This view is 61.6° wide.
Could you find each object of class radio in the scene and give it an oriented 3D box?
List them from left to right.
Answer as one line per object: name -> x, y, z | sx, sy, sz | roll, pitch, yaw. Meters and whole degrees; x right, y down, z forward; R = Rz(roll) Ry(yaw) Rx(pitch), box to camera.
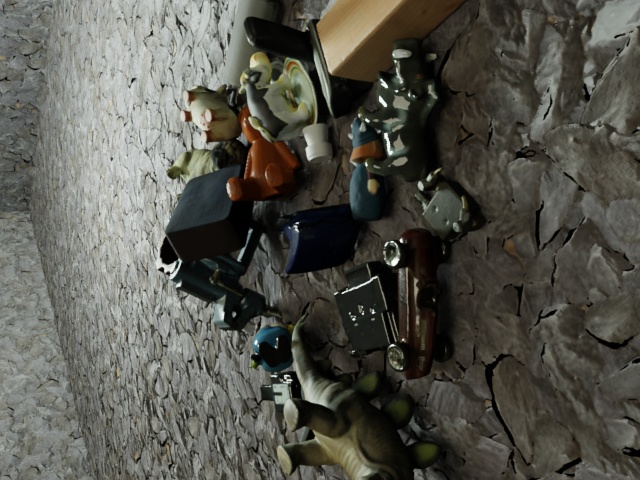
radio -> -0.203, -0.055, 1.021 | 0.230, 0.131, 0.073 | -91, -17, -58

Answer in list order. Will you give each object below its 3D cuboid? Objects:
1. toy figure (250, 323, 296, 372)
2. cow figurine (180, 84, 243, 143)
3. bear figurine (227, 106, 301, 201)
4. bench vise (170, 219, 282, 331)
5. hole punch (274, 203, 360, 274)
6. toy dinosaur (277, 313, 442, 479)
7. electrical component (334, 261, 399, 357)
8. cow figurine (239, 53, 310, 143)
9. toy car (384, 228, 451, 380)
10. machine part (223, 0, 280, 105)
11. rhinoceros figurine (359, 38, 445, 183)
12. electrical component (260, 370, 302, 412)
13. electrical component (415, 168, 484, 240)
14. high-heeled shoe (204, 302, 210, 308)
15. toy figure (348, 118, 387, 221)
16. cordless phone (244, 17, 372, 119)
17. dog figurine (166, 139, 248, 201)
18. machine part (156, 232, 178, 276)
toy figure -> -0.082, 0.197, 0.963 | 0.180, 0.082, 0.089 | 158, 119, -84
cow figurine -> -0.219, -0.268, 1.111 | 0.195, 0.127, 0.085 | 44, 126, 39
bear figurine -> -0.107, -0.173, 0.980 | 0.120, 0.132, 0.195 | -12, 87, 21
bench vise -> -0.166, 0.051, 1.061 | 0.129, 0.223, 0.240 | -37, 30, 66
hole punch -> -0.002, -0.003, 0.854 | 0.116, 0.142, 0.092 | 146, 116, -64
toy dinosaur -> 0.041, 0.269, 0.761 | 0.472, 0.198, 0.105 | 52, 132, 39
electrical component -> 0.082, 0.101, 0.809 | 0.115, 0.058, 0.134 | -31, 69, 48
cow figurine -> -0.095, -0.244, 0.929 | 0.167, 0.098, 0.068 | 57, 159, 14
toy car -> 0.133, 0.085, 0.712 | 0.053, 0.089, 0.202 | 0, 92, 57
machine part -> -0.133, -0.379, 1.028 | 0.079, 0.079, 0.243 | 46, 129, 40
rhinoceros figurine -> 0.114, -0.173, 0.728 | 0.112, 0.073, 0.190 | 3, 96, 54
electrical component -> -0.064, 0.290, 1.025 | 0.119, 0.048, 0.075 | -26, 72, 51
electrical component -> 0.164, -0.045, 0.697 | 0.078, 0.045, 0.102 | -53, 53, 39
high-heeled shoe -> -0.283, 0.048, 1.269 | 0.249, 0.086, 0.145 | 48, 122, 37
toy figure -> 0.070, -0.106, 0.806 | 0.064, 0.058, 0.154 | -3, 86, 46
cordless phone -> -0.023, -0.266, 0.807 | 0.089, 0.184, 0.146 | -28, 71, 45
dog figurine -> -0.235, -0.179, 1.181 | 0.190, 0.121, 0.172 | -45, 61, 28
machine part -> -0.302, 0.009, 1.239 | 0.179, 0.056, 0.179 | -24, 46, 28
